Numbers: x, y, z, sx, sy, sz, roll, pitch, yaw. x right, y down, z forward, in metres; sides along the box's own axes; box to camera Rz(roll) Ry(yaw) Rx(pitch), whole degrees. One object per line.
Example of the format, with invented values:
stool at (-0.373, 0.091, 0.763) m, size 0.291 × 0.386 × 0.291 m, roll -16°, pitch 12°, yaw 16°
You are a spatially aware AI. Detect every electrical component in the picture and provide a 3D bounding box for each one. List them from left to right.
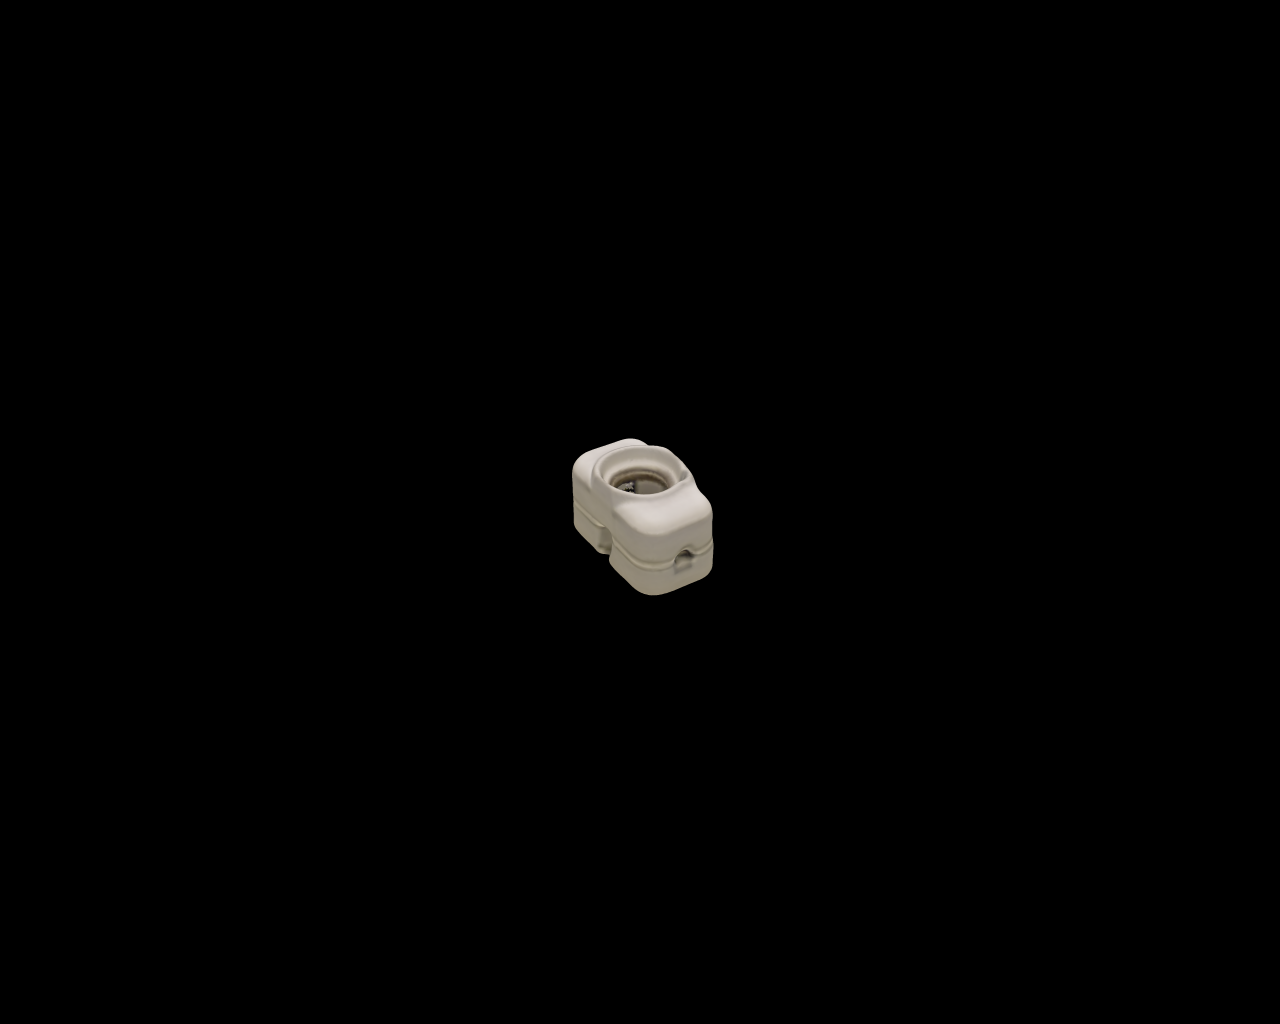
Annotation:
electrical component at (0.001, -0.003, 0.650) m, size 0.054 × 0.059 × 0.095 m, roll -20°, pitch 41°, yaw -25°
